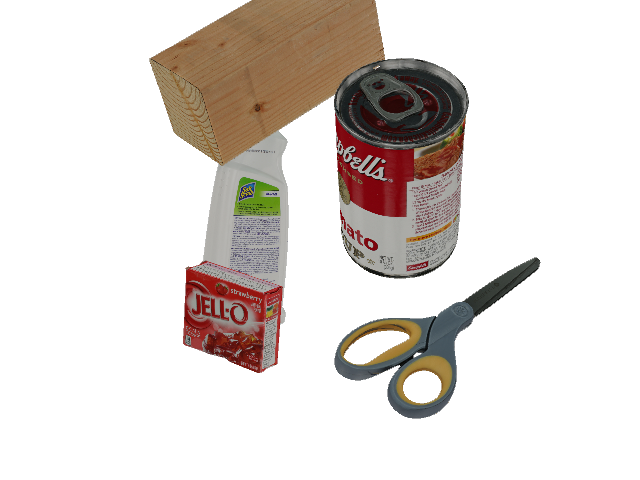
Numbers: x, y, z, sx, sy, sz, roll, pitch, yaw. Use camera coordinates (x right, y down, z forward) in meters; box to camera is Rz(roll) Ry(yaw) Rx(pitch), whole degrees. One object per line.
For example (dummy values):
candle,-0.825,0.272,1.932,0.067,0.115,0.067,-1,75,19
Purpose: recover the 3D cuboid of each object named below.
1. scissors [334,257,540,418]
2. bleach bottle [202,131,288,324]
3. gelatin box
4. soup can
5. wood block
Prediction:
scissors,0.107,0.072,0.789,0.201,0.016,0.096,-17,49,-22
bleach bottle,-0.075,-0.029,1.196,0.102,0.251,0.068,-1,19,-32
gelatin box,-0.077,0.065,0.916,0.089,0.073,0.030,17,22,31
soup can,0.043,-0.037,0.573,0.068,0.068,0.102,0,-42,4
wood block,-0.047,-0.174,1.032,0.205,0.091,0.090,-35,46,-22
